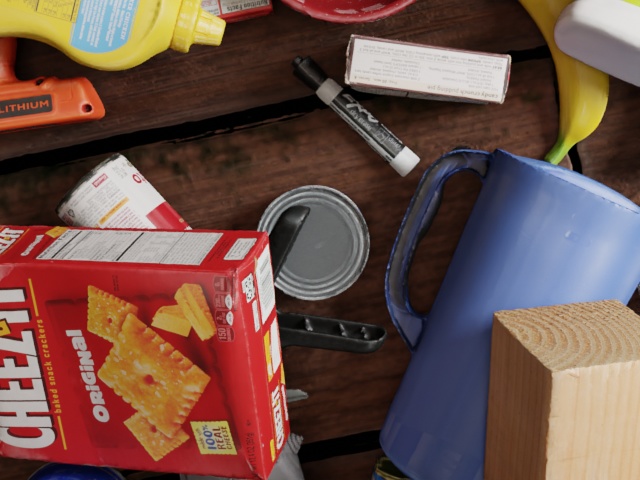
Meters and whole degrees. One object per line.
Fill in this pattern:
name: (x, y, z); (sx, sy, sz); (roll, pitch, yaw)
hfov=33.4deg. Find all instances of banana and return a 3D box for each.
banana: (0.165, -0.155, 0.784); (0.069, 0.037, 0.198); (-23, 95, 2)

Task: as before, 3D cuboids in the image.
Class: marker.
marker: (0.025, -0.095, 0.805); (0.121, 0.020, 0.020); (43, 96, -2)

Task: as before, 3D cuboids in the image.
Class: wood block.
wood block: (0.163, 0.152, 0.689); (0.090, 0.090, 0.206); (-5, 110, -13)

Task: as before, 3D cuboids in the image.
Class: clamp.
clamp: (-0.037, 0.061, 0.788); (0.172, 0.039, 0.120); (-35, 92, 32)

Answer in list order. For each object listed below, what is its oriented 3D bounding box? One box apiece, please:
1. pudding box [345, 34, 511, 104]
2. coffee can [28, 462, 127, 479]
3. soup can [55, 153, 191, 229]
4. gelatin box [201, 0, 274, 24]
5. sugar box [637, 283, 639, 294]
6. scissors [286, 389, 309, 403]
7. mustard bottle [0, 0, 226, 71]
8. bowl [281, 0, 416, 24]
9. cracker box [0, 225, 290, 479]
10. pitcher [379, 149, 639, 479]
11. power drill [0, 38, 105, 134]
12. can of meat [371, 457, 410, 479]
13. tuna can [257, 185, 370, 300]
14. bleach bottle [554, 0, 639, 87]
pudding box: (0.075, -0.121, 0.765); (0.113, 0.090, 0.039); (6, 97, 2)
coffee can: (-0.196, 0.230, 0.787); (0.103, 0.140, 0.103); (0, 96, 2)
soup can: (-0.139, -0.006, 0.797); (0.068, 0.068, 0.102); (-43, 92, 6)
gelatin box: (-0.077, -0.205, 0.793); (0.073, 0.030, 0.089); (-11, 95, 2)
sugar box: (0.304, 0.073, 0.799); (0.093, 0.048, 0.176); (-21, 91, 4)
scissors: (-0.116, 0.110, 0.814); (0.202, 0.016, 0.096); (-23, 95, 16)
mustard bottle: (-0.160, -0.170, 0.736); (0.191, 0.058, 0.096); (15, 93, -9)
bowl: (0.016, -0.233, 0.767); (0.162, 0.055, 0.162); (0, 93, -6)
cracker box: (-0.137, 0.078, 0.749); (0.214, 0.072, 0.164); (1, 114, 15)
pitcher: (0.128, 0.060, 0.769); (0.144, 0.149, 0.243); (18, 101, -35)
power drill: (-0.212, -0.177, 0.789); (0.184, 0.057, 0.187); (-10, 94, 0)
can of meat: (0.079, 0.221, 0.818); (0.102, 0.057, 0.084); (14, 95, 1)
tuna can: (-0.005, 0.001, 0.809); (0.086, 0.033, 0.086); (0, 96, 2)
bleach bottle: (0.262, -0.231, 0.744); (0.102, 0.068, 0.251); (26, 81, 9)
